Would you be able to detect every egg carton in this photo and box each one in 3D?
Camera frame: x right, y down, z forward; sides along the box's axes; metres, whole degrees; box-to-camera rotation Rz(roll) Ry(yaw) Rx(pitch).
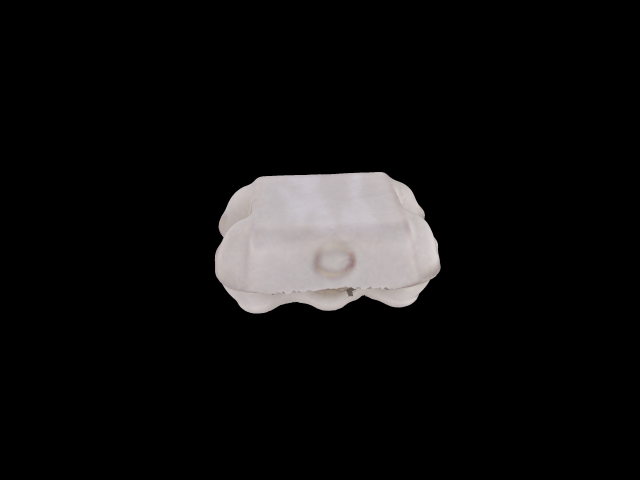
[{"bbox_3d":[0.004,0.001,0.400,0.150,0.069,0.107,-3,32,-4],"label":"egg carton"}]
